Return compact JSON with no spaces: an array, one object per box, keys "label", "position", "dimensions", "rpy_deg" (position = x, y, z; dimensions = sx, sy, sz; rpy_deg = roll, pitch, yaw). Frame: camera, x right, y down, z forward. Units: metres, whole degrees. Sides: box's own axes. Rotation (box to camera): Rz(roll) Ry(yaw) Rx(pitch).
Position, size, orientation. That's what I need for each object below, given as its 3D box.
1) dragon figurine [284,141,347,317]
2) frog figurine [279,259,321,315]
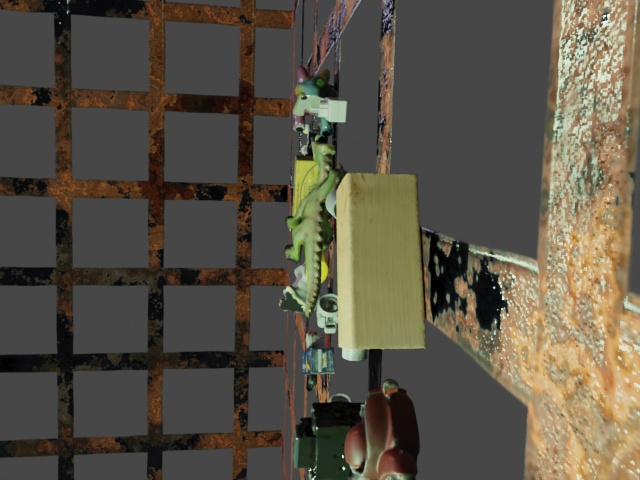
[{"label":"dragon figurine","position":[0.004,-0.058,1.160],"dimensions":[0.237,0.122,0.420],"rpy_deg":[113,158,-49]},{"label":"frog figurine","position":[-0.037,0.139,1.530],"dimensions":[0.162,0.123,0.134],"rpy_deg":[-48,-33,-40]}]
